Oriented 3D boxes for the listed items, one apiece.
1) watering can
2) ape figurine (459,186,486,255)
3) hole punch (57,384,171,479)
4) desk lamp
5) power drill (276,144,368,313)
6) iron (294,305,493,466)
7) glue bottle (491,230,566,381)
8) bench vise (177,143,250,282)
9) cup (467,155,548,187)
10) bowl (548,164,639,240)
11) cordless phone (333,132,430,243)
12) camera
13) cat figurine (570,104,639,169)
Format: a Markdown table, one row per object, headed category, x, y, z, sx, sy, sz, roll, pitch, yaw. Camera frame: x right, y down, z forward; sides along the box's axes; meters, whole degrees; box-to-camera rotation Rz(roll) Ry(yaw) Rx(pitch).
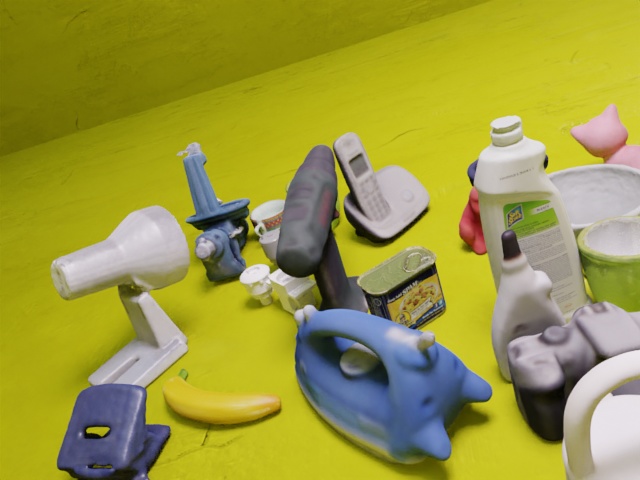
| category | x | y | z | sx | sy | sz | roll | pitch | yaw |
| --- | --- | --- | --- | --- | --- | --- | --- | --- | --- |
| watering can | 0.219 | 0.156 | 0.377 | 0.101 | 0.194 | 0.172 | -28 | 28 | -14 |
| ape figurine | 0.236 | -0.038 | 0.831 | 0.077 | 0.092 | 0.076 | -12 | 28 | 16 |
| hole punch | -0.245 | 0.230 | 0.667 | 0.108 | 0.091 | 0.101 | -9 | 29 | 21 |
| desk lamp | -0.269 | 0.082 | 0.819 | 0.117 | 0.214 | 0.204 | 6 | 37 | 41 |
| power drill | 0.007 | 0.003 | 0.784 | 0.075 | 0.209 | 0.229 | -10 | 29 | 19 |
| iron | 0.040 | 0.126 | 0.609 | 0.257 | 0.142 | 0.119 | 10 | 40 | 44 |
| glue bottle | 0.205 | 0.064 | 0.577 | 0.078 | 0.173 | 0.037 | -17 | 28 | 7 |
| bench vise | -0.181 | -0.053 | 1.001 | 0.121 | 0.220 | 0.207 | -23 | 27 | -6 |
| cup | 0.290 | -0.080 | 0.869 | 0.117 | 0.095 | 0.091 | -15 | 28 | 10 |
| bowl | 0.356 | -0.032 | 0.759 | 0.167 | 0.075 | 0.167 | -16 | 28 | 9 |
| cordless phone | 0.096 | -0.103 | 0.943 | 0.093 | 0.185 | 0.148 | 11 | 41 | 45 |
| camera | 0.253 | 0.129 | 0.505 | 0.143 | 0.101 | 0.136 | -17 | 27 | 7 |
| cat figurine | 0.444 | -0.142 | 0.852 | 0.067 | 0.118 | 0.127 | -32 | 29 | -21 |
